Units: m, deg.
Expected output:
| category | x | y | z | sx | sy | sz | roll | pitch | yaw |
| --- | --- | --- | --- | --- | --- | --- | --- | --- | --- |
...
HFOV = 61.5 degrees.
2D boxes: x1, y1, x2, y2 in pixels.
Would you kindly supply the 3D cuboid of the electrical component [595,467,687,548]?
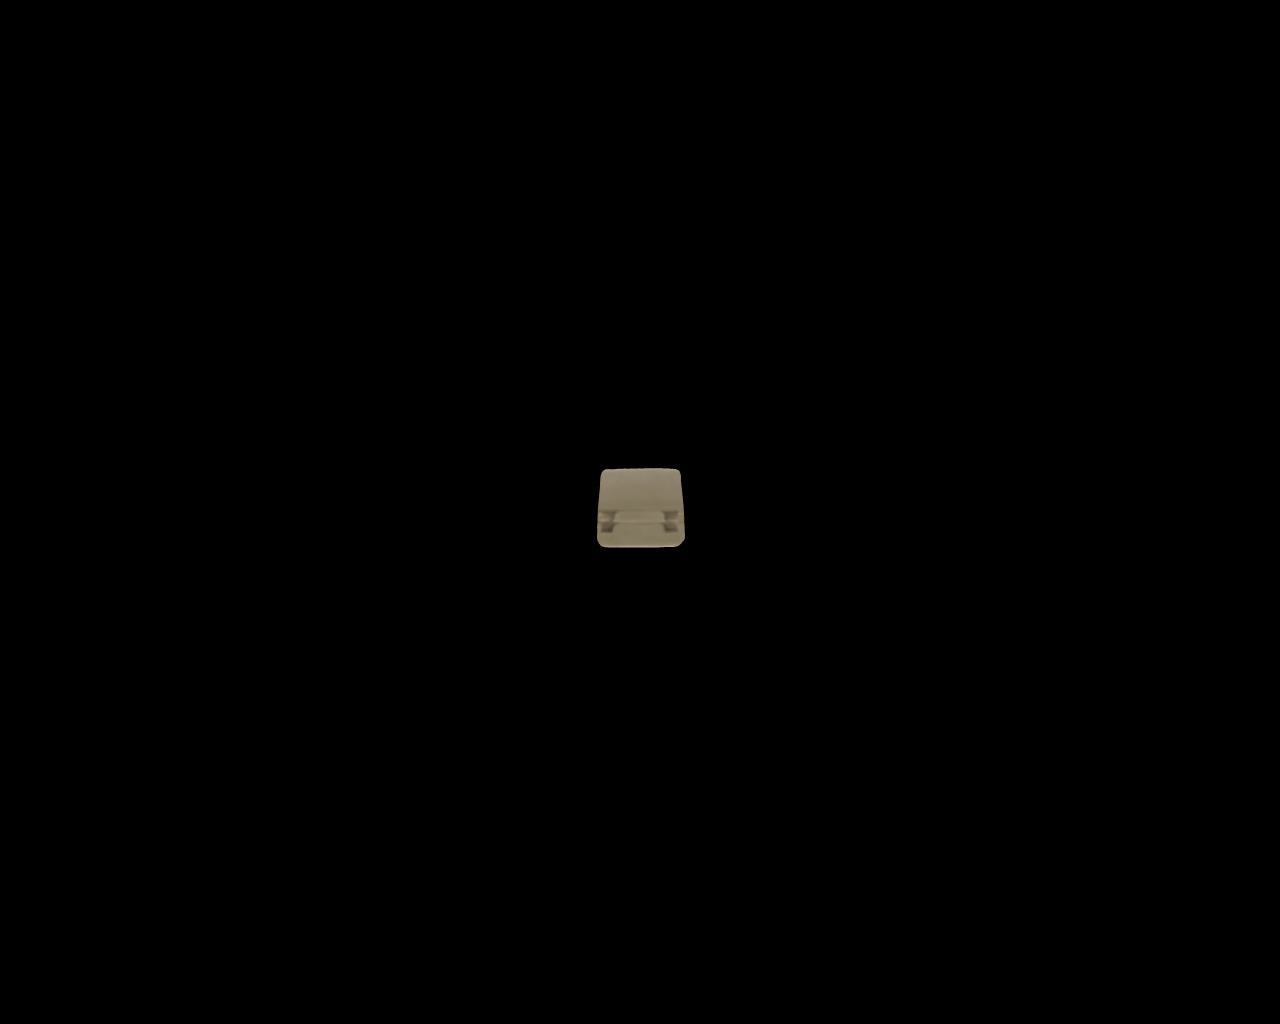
| category | x | y | z | sx | sy | sz | roll | pitch | yaw |
| --- | --- | --- | --- | --- | --- | --- | --- | --- | --- |
| electrical component | 0.001 | -0.003 | 0.650 | 0.055 | 0.047 | 0.055 | 0 | 0 | 0 |
